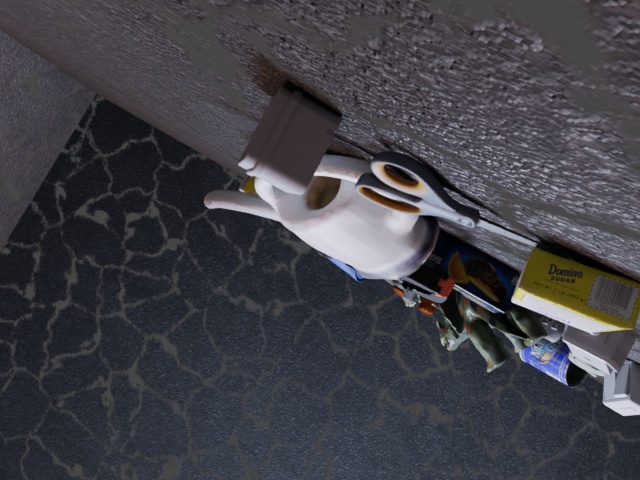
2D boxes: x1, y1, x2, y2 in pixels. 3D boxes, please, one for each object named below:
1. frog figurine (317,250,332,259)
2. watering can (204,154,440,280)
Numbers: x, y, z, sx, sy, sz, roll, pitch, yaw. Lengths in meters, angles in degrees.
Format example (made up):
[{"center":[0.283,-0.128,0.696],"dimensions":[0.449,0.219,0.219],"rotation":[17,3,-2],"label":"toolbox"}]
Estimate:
[{"center":[0.089,-0.021,0.867],"dimensions":[0.158,0.125,0.135],"rotation":[-20,132,38],"label":"frog figurine"},{"center":[0.002,-0.034,0.668],"dimensions":[0.222,0.105,0.346],"rotation":[33,159,-31],"label":"watering can"}]
